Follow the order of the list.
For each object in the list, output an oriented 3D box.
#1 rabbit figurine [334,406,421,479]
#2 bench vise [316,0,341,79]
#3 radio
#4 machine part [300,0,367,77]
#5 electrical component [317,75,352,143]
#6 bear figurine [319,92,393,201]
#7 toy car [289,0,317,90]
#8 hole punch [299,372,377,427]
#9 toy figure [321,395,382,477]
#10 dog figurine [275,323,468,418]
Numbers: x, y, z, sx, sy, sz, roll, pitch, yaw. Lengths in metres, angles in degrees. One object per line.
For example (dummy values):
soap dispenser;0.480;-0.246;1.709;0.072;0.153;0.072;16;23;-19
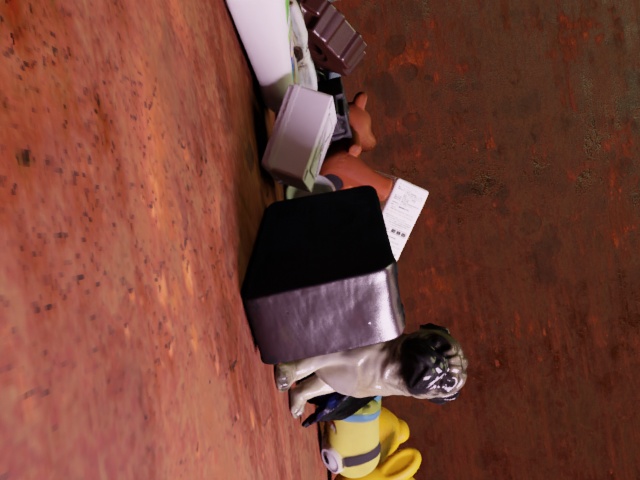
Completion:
rabbit figurine;0.077;0.359;0.858;0.173;0.163;0.121;-55;152;-58
bench vise;-0.005;-0.388;1.161;0.241;0.129;0.223;-120;-148;-44
radio;0.006;0.020;0.535;0.230;0.131;0.073;-90;168;-65
machine part;-0.012;-0.326;0.841;0.056;0.179;0.179;-56;175;1
electrical component;-0.010;-0.210;0.875;0.058;0.115;0.134;72;12;-46
bear figurine;0.059;-0.148;0.922;0.120;0.132;0.196;-40;-159;45
toy car;-0.049;-0.263;0.763;0.201;0.074;0.056;72;7;-65
hole punch;0.032;0.164;0.681;0.092;0.142;0.115;57;7;22
toy figure;0.050;0.253;0.772;0.082;0.089;0.180;-31;130;-79
dog figurine;0.052;0.101;0.591;0.121;0.191;0.172;74;7;-61
